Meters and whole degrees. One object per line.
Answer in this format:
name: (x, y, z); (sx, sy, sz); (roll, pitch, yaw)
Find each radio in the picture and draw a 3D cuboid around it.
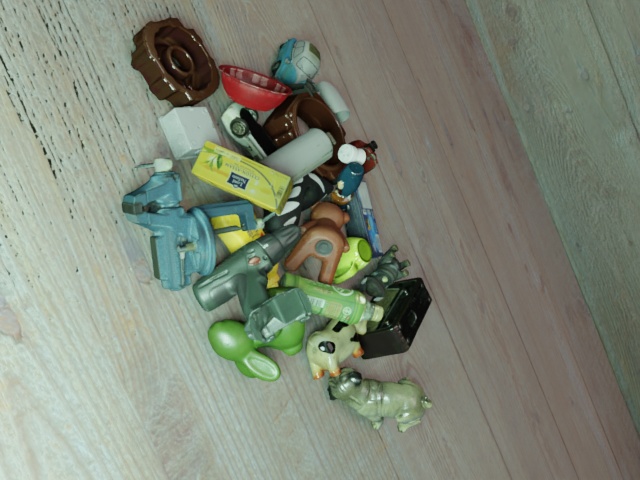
radio: (0.177, 0.184, 1.297); (0.073, 0.131, 0.229); (60, 39, -16)

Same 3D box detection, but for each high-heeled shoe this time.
high-heeled shoe: (-0.026, -0.067, 1.144); (0.249, 0.086, 0.145); (-16, 54, -40)

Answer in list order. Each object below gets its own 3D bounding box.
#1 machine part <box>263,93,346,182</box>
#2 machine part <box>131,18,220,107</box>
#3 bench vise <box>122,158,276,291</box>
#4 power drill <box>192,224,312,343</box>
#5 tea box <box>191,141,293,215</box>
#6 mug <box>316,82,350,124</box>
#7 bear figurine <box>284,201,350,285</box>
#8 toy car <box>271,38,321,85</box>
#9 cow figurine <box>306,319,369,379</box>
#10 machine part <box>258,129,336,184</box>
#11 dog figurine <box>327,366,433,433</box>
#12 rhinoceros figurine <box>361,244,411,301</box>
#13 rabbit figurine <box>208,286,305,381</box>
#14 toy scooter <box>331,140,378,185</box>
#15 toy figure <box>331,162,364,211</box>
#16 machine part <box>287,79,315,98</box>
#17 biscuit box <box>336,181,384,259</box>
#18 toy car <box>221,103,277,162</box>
machine part: (-0.026, -0.242, 1.280); (0.200, 0.087, 0.201); (51, 43, -24)
machine part: (-0.277, -0.338, 1.038); (0.179, 0.056, 0.179); (28, 52, -43)
bench vise: (-0.206, -0.035, 0.920); (0.240, 0.129, 0.223); (-11, 90, -35)
power drill: (-0.094, 0.067, 0.920); (0.232, 0.208, 0.085); (-30, 132, -14)
tea box: (-0.140, -0.112, 0.996); (0.098, 0.170, 0.068); (73, 40, -85)
mug: (0.013, -0.355, 1.392); (0.109, 0.081, 0.107); (-7, 67, -46)
bear figurine: (0.000, -0.007, 1.203); (0.120, 0.131, 0.196); (24, 21, -10)
toy car: (-0.046, -0.436, 1.330); (0.109, 0.103, 0.162); (37, 50, -37)
cow figurine: (0.040, 0.202, 1.165); (0.195, 0.086, 0.127); (-28, 99, -50)
machine part: (-0.054, -0.165, 1.119); (0.243, 0.079, 0.079); (-39, 106, -31)
dog figurine: (0.128, 0.328, 1.148); (0.190, 0.172, 0.121); (42, 34, -42)
rhinoceros figurine: (0.162, 0.082, 1.350); (0.073, 0.112, 0.190); (53, 27, -5)
rabbit figurine: (-0.122, 0.175, 0.978); (0.170, 0.121, 0.159); (-14, 92, -35)
toy scooter: (0.101, -0.210, 1.382); (0.075, 0.135, 0.184); (54, 39, -17)
toy figure: (0.061, -0.120, 1.299); (0.064, 0.154, 0.058); (6, 50, -20)
machine part: (-0.078, -0.336, 1.218); (0.084, 0.139, 0.039); (-59, 140, -47)
biscuit box: (0.102, -0.048, 1.367); (0.059, 0.063, 0.202); (0, 75, -52)
toy car: (-0.132, -0.206, 1.158); (0.201, 0.056, 0.073); (52, 34, -24)
